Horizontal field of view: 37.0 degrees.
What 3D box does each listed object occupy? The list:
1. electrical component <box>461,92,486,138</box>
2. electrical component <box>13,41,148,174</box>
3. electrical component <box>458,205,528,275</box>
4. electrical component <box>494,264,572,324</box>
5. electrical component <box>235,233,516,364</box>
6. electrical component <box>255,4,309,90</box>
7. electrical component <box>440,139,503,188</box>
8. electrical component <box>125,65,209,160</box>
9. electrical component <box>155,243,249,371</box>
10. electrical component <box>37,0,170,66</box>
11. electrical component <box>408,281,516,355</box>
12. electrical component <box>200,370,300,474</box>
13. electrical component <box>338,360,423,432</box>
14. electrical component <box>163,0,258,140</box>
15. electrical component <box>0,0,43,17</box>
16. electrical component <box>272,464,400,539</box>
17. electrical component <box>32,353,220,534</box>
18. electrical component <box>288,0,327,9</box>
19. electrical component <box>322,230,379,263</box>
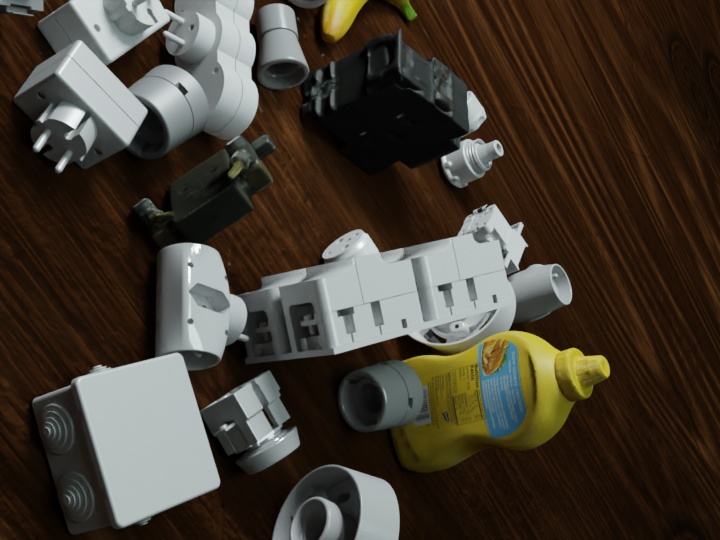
[{"bbox_3d":[0.102,-0.176,1.142,0.062,0.043,0.043,51,38,-23],"label":"electrical component"},{"bbox_3d":[-0.186,-0.094,0.690,0.065,0.047,0.076,48,40,-29],"label":"electrical component"},{"bbox_3d":[0.136,-0.029,1.115,0.063,0.042,0.081,54,36,-19],"label":"electrical component"},{"bbox_3d":[0.182,0.019,1.122,0.044,0.077,0.079,63,34,-10],"label":"electrical component"},{"bbox_3d":[0.012,0.018,0.811,0.186,0.105,0.060,-12,91,-41],"label":"electrical component"},{"bbox_3d":[-0.069,-0.192,0.913,0.044,0.044,0.065,21,52,-48],"label":"electrical component"},{"bbox_3d":[0.118,-0.116,1.116,0.048,0.062,0.048,30,50,-44],"label":"electrical component"},{"bbox_3d":[-0.142,-0.109,0.755,0.055,0.055,0.047,59,39,-16],"label":"electrical component"},{"bbox_3d":[-0.105,0.030,0.742,0.079,0.043,0.077,24,55,-47],"label":"electrical component"},{"bbox_3d":[-0.163,-0.178,0.741,0.047,0.076,0.083,57,36,-18],"label":"electrical component"},{"bbox_3d":[0.088,0.029,0.971,0.064,0.099,0.099,36,46,-48],"label":"electrical component"},{"bbox_3d":[-0.073,0.108,0.747,0.055,0.048,0.066,60,34,-1],"label":"electrical component"},{"bbox_3d":[0.015,0.102,0.866,0.047,0.055,0.055,-5,77,-51],"label":"electrical component"},{"bbox_3d":[-0.122,-0.173,0.816,0.074,0.052,0.138,21,57,-49],"label":"electrical component"},{"bbox_3d":[-0.247,-0.187,0.637,0.121,0.079,0.063,-7,101,-56],"label":"electrical component"},{"bbox_3d":[-0.014,0.187,0.746,0.064,0.099,0.099,32,48,-34],"label":"electrical component"},{"bbox_3d":[-0.141,0.104,0.648,0.100,0.048,0.099,-11,82,-56],"label":"electrical component"},{"bbox_3d":[-0.064,-0.310,0.970,0.138,0.052,0.073,53,37,-23],"label":"electrical component"},{"bbox_3d":[0.000,0.000,0.905,0.055,0.045,0.045,56,36,-19],"label":"electrical component"}]
